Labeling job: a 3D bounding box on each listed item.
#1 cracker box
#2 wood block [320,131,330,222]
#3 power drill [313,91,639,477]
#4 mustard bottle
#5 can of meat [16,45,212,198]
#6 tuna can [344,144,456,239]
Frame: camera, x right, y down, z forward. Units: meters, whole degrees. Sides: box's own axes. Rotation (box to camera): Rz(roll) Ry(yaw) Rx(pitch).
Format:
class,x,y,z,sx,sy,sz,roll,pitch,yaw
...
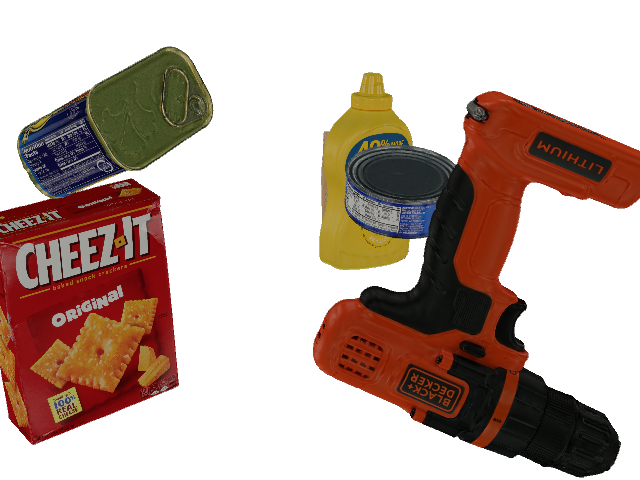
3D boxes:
class,x,y,z,sx,sy,sz,roll,pitch,yaw
cracker box,-0.226,0.066,1.020,0.163,0.214,0.072,-18,29,-32
wood block,0.048,-0.074,1.516,0.091,0.090,0.206,2,28,-2
power drill,0.111,0.027,0.587,0.184,0.188,0.057,23,12,-5
mustard bottle,0.048,-0.070,1.064,0.096,0.192,0.058,-8,18,-31
can of meat,-0.133,-0.074,0.686,0.084,0.057,0.101,-17,18,39
tuna can,0.061,-0.036,0.789,0.086,0.034,0.086,3,32,-2
